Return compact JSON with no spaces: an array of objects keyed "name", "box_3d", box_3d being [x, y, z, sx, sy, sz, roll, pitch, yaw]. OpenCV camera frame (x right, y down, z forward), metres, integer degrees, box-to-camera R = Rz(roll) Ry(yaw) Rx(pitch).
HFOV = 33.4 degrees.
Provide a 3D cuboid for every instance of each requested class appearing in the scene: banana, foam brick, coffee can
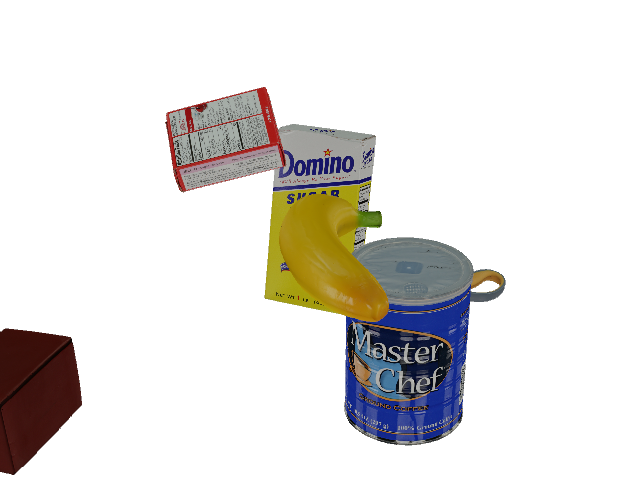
[{"name":"banana","box_3d":[0.007,0.002,0.680,0.069,0.037,0.197,1,19,2]},{"name":"foam brick","box_3d":[-0.193,0.098,0.664,0.053,0.051,0.078,7,29,21]},{"name":"coffee can","box_3d":[0.071,0.082,0.884,0.103,0.140,0.103,0,27,0]}]

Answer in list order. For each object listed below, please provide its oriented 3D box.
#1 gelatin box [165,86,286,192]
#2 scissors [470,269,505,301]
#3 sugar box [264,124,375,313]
[{"name":"gelatin box","box_3d":[-0.078,-0.082,0.866,0.089,0.073,0.030,-15,-43,0]},{"name":"scissors","box_3d":[0.130,0.054,1.243,0.201,0.016,0.096,-10,40,-35]},{"name":"sugar box","box_3d":[-0.002,-0.022,1.057,0.093,0.176,0.048,9,16,21]}]
